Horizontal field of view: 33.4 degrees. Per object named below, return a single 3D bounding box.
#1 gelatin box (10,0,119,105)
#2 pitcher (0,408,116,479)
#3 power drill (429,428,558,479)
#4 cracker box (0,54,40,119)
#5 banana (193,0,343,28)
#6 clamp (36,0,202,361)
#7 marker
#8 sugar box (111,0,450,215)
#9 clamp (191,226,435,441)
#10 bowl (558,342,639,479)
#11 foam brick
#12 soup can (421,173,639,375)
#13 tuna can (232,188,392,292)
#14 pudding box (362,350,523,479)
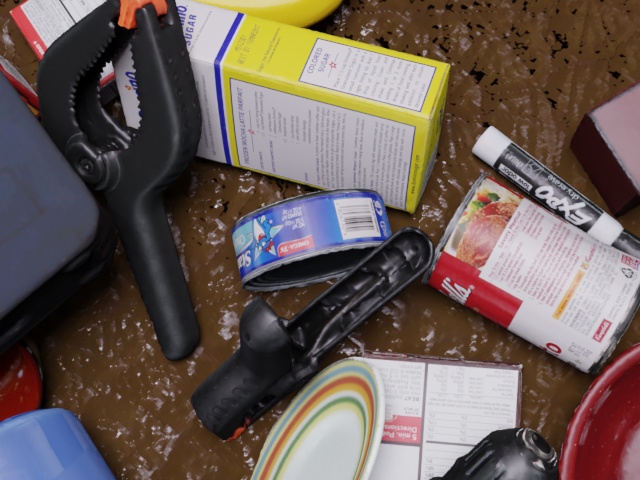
[{"bbox_3d":[-0.127,-0.128,0.638,0.089,0.030,0.073,-35,79,-2],"label":"gelatin box"},{"bbox_3d":[-0.108,0.208,0.542,0.145,0.149,0.243,-36,77,15],"label":"pitcher"},{"bbox_3d":[0.101,0.197,0.508,0.187,0.057,0.185,40,119,5],"label":"power drill"},{"bbox_3d":[-0.275,-0.047,0.577,0.213,0.164,0.072,-44,72,-1],"label":"cracker box"},{"bbox_3d":[-0.068,-0.153,0.604,0.198,0.037,0.069,9,85,2],"label":"banana"},{"bbox_3d":[-0.123,-0.046,0.571,0.165,0.036,0.210,25,127,14],"label":"clamp"},{"bbox_3d":[0.137,-0.020,0.592,0.121,0.020,0.020,39,88,11],"label":"marker"},{"bbox_3d":[-0.023,-0.075,0.582,0.176,0.093,0.048,18,60,10],"label":"sugar box"},{"bbox_3d":[-0.024,0.059,0.537,0.039,0.120,0.172,56,129,19],"label":"clamp"},{"bbox_3d":[0.201,0.124,0.543,0.162,0.055,0.162,-1,81,8],"label":"bowl"},{"bbox_3d":[0.170,-0.050,0.563,0.053,0.078,0.051,-31,80,3],"label":"foam brick"},{"bbox_3d":[0.114,0.018,0.565,0.102,0.068,0.068,30,86,10],"label":"soup can"},{"bbox_3d":[-0.004,0.001,0.574,0.086,0.086,0.034,-14,79,5],"label":"tuna can"},{"bbox_3d":[0.062,0.119,0.572,0.090,0.039,0.113,4,84,9],"label":"pudding box"}]
